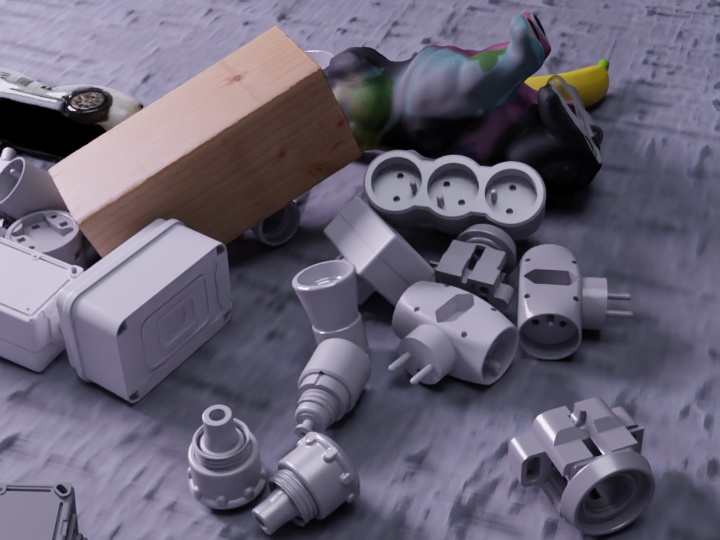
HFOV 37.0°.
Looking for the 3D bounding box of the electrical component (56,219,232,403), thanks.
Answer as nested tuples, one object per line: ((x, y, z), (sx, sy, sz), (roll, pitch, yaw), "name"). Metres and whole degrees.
((-0.147, 0.025, 0.741), (0.057, 0.078, 0.113), (23, 45, 25), "electrical component")

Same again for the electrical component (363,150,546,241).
((0.075, -0.053, 0.841), (0.138, 0.073, 0.052), (7, 76, 10), "electrical component")

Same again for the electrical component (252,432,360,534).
((-0.034, 0.129, 0.631), (0.062, 0.048, 0.048), (-36, 48, -25), "electrical component")

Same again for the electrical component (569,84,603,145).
((0.186, -0.129, 0.949), (0.044, 0.044, 0.065), (-12, 44, -12), "electrical component")

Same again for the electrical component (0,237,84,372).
((-0.238, 0.028, 0.762), (0.096, 0.061, 0.061), (20, 43, 15), "electrical component")

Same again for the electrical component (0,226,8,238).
((-0.299, -0.009, 0.811), (0.048, 0.066, 0.055), (31, 58, -9), "electrical component")

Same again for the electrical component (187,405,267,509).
((-0.082, 0.108, 0.644), (0.048, 0.062, 0.048), (-2, 38, 1), "electrical component")

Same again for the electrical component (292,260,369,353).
((-0.017, 0.032, 0.735), (0.044, 0.065, 0.044), (-13, 23, 5), "electrical component")

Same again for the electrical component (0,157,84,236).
((-0.246, -0.050, 0.850), (0.043, 0.081, 0.043), (-25, 47, 31), "electrical component")

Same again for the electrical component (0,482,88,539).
((-0.194, 0.159, 0.593), (0.096, 0.061, 0.061), (3, 38, -6), "electrical component")

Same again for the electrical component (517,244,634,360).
((0.151, 0.023, 0.754), (0.079, 0.043, 0.077), (3, 39, 7), "electrical component")

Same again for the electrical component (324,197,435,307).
((0.000, 0.000, 0.785), (0.075, 0.047, 0.083), (-47, 31, 4), "electrical component")

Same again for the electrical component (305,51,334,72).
((-0.061, -0.165, 1.009), (0.099, 0.064, 0.099), (-11, 28, 6), "electrical component")

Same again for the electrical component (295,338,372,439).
((-0.021, 0.079, 0.695), (0.040, 0.040, 0.078), (11, 40, 17), "electrical component")

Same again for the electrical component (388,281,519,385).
((0.053, 0.051, 0.724), (0.077, 0.043, 0.079), (28, 47, 33), "electrical component")

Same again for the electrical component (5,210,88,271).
((-0.236, -0.011, 0.816), (0.055, 0.047, 0.055), (-2, 38, 1), "electrical component")

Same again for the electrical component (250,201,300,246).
((-0.077, -0.046, 0.859), (0.040, 0.040, 0.046), (-27, 39, -28), "electrical component")

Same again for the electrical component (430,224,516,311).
((0.086, -0.001, 0.787), (0.066, 0.048, 0.055), (14, 49, 20), "electrical component")

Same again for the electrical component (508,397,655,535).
((0.134, 0.116, 0.626), (0.078, 0.058, 0.057), (-13, 36, -14), "electrical component")
